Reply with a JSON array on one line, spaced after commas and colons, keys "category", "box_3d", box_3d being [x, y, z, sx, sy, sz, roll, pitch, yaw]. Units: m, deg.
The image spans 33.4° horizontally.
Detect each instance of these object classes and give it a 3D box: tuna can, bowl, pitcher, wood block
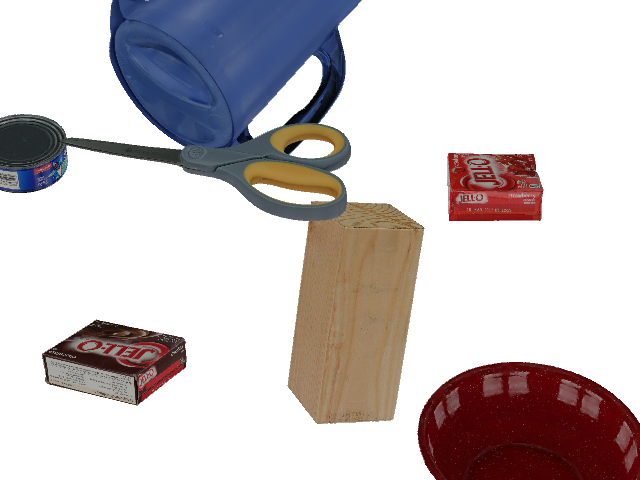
[{"category": "tuna can", "box_3d": [-0.288, -0.084, 1.030, 0.086, 0.034, 0.086, 3, 42, -3]}, {"category": "bowl", "box_3d": [0.150, 0.160, 0.769, 0.162, 0.055, 0.162, -1, 35, 0]}, {"category": "pitcher", "box_3d": [-0.047, -0.187, 0.912, 0.145, 0.149, 0.242, 25, 58, 30]}, {"category": "wood block", "box_3d": [0.033, 0.072, 1.083, 0.090, 0.206, 0.091, 1, 18, -22]}]

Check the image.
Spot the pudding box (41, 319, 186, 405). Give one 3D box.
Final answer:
[{"category": "pudding box", "box_3d": [-0.204, 0.120, 1.061, 0.114, 0.039, 0.089, 7, 20, 24]}]

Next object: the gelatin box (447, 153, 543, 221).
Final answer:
[{"category": "gelatin box", "box_3d": [0.141, -0.045, 0.872, 0.073, 0.030, 0.089, 1, 24, 6]}]

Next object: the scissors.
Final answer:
[{"category": "scissors", "box_3d": [-0.067, -0.063, 0.721, 0.202, 0.016, 0.096, 20, 47, 19]}]
